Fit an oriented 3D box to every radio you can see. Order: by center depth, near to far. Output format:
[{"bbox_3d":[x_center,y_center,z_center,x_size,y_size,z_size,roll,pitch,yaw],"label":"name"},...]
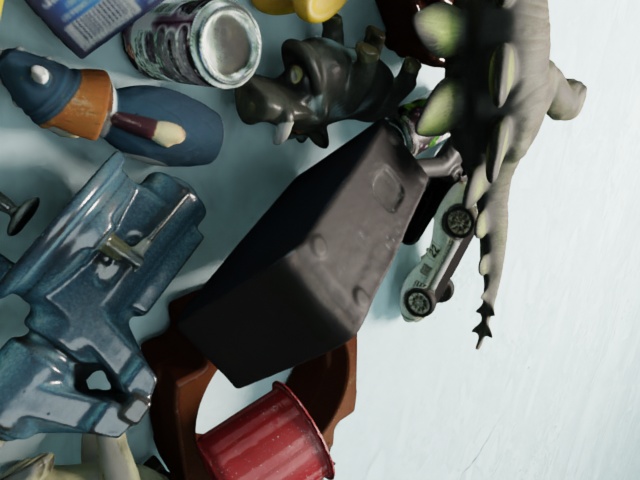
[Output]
[{"bbox_3d":[-0.001,-0.001,0.427,0.073,0.131,0.230,49,39,-15],"label":"radio"}]

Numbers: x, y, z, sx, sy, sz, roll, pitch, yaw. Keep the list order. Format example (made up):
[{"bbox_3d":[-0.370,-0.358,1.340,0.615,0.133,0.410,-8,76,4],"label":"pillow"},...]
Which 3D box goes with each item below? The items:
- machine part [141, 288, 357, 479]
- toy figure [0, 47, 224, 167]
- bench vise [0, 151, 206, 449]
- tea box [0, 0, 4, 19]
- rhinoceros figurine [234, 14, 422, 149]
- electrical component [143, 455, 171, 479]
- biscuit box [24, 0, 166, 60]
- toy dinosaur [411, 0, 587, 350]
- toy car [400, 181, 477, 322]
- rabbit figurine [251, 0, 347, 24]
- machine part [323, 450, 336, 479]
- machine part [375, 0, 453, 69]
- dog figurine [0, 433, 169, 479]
[{"bbox_3d":[-0.062,0.136,0.527,0.201,0.087,0.200,-19,119,-35],"label":"machine part"},{"bbox_3d":[-0.144,-0.089,0.379,0.154,0.064,0.057,10,81,-37],"label":"toy figure"},{"bbox_3d":[-0.196,0.013,0.340,0.240,0.129,0.223,42,76,-21],"label":"bench vise"},{"bbox_3d":[-0.221,-0.163,0.283,0.098,0.068,0.169,6,104,-42],"label":"tea box"},{"bbox_3d":[0.007,-0.137,0.478,0.190,0.073,0.112,-19,150,-46],"label":"rhinoceros figurine"},{"bbox_3d":[-0.181,0.254,0.500,0.102,0.045,0.078,-34,125,-26],"label":"electrical component"},{"bbox_3d":[-0.086,-0.193,0.321,0.203,0.063,0.059,-27,130,15],"label":"biscuit box"},{"bbox_3d":[0.158,-0.138,0.482,0.198,0.105,0.470,-28,115,-45],"label":"toy dinosaur"},{"bbox_3d":[0.152,0.017,0.657,0.073,0.056,0.201,-21,138,-52],"label":"toy car"},{"bbox_3d":[0.005,-0.247,0.406,0.173,0.122,0.162,10,105,-43],"label":"rabbit figurine"},{"bbox_3d":[-0.013,0.248,0.647,0.084,0.039,0.138,4,106,-35],"label":"machine part"},{"bbox_3d":[0.124,-0.268,0.543,0.179,0.056,0.179,-15,115,-36],"label":"machine part"},{"bbox_3d":[-0.165,0.241,0.400,0.172,0.121,0.190,-28,88,-28],"label":"dog figurine"}]
